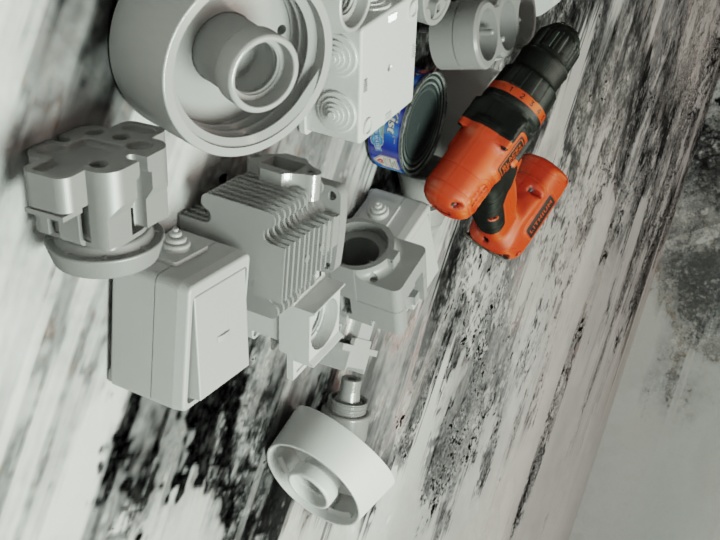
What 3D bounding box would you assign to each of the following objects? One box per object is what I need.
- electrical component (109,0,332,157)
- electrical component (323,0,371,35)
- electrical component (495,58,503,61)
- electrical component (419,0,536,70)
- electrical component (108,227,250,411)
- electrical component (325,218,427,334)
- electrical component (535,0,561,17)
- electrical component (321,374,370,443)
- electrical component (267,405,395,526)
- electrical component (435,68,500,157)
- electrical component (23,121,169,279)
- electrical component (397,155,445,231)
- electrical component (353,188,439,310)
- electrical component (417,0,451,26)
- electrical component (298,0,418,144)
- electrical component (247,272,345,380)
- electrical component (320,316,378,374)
[{"bbox_3d":[-0.064,-0.109,0.543,0.108,0.060,0.108,-24,132,-29],"label":"electrical component"},{"bbox_3d":[-0.026,-0.169,0.647,0.066,0.055,0.048,-61,156,-25],"label":"electrical component"},{"bbox_3d":[0.113,-0.220,0.956,0.048,0.048,0.062,38,65,-67],"label":"electrical component"},{"bbox_3d":[0.085,-0.196,0.868,0.138,0.074,0.052,-37,126,-55],"label":"electrical component"},{"bbox_3d":[-0.100,0.023,0.612,0.062,0.061,0.096,-36,139,-56],"label":"electrical component"},{"bbox_3d":[0.000,0.000,0.793,0.050,0.089,0.055,-55,153,-36],"label":"electrical component"},{"bbox_3d":[0.164,-0.303,1.000,0.074,0.052,0.138,-43,144,-51],"label":"electrical component"},{"bbox_3d":[-0.012,0.121,0.922,0.043,0.043,0.062,-20,123,-63],"label":"electrical component"},{"bbox_3d":[-0.023,0.153,0.851,0.064,0.099,0.099,-48,148,-34],"label":"electrical component"},{"bbox_3d":[0.101,-0.133,0.971,0.108,0.060,0.108,-49,149,-44],"label":"electrical component"},{"bbox_3d":[-0.124,-0.032,0.518,0.078,0.058,0.057,-41,140,-53],"label":"electrical component"},{"bbox_3d":[0.053,-0.067,0.929,0.045,0.045,0.055,-49,149,-45],"label":"electrical component"},{"bbox_3d":[0.026,-0.018,0.879,0.061,0.061,0.096,-55,153,-36],"label":"electrical component"},{"bbox_3d":[0.037,-0.209,0.777,0.055,0.047,0.055,-49,149,-44],"label":"electrical component"},{"bbox_3d":[0.000,-0.144,0.739,0.099,0.048,0.099,-45,145,-47],"label":"electrical component"},{"bbox_3d":[-0.048,0.028,0.736,0.042,0.064,0.081,-46,147,-49],"label":"electrical component"},{"bbox_3d":[-0.014,0.046,0.861,0.081,0.042,0.063,23,82,-69],"label":"electrical component"}]
